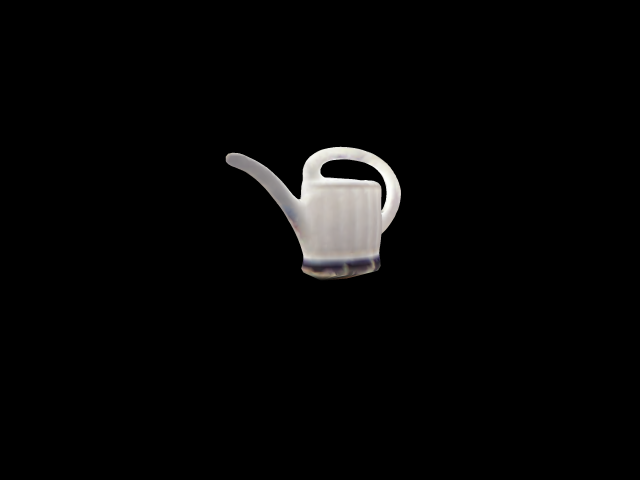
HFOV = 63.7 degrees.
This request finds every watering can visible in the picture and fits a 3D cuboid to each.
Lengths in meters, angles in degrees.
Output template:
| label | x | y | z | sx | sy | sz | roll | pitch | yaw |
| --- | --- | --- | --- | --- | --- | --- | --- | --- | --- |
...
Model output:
| label | x | y | z | sx | sy | sz | roll | pitch | yaw |
| --- | --- | --- | --- | --- | --- | --- | --- | --- | --- |
| watering can | 0.003 | -0.043 | 0.850 | 0.348 | 0.224 | 0.104 | -3 | 4 | -36 |
